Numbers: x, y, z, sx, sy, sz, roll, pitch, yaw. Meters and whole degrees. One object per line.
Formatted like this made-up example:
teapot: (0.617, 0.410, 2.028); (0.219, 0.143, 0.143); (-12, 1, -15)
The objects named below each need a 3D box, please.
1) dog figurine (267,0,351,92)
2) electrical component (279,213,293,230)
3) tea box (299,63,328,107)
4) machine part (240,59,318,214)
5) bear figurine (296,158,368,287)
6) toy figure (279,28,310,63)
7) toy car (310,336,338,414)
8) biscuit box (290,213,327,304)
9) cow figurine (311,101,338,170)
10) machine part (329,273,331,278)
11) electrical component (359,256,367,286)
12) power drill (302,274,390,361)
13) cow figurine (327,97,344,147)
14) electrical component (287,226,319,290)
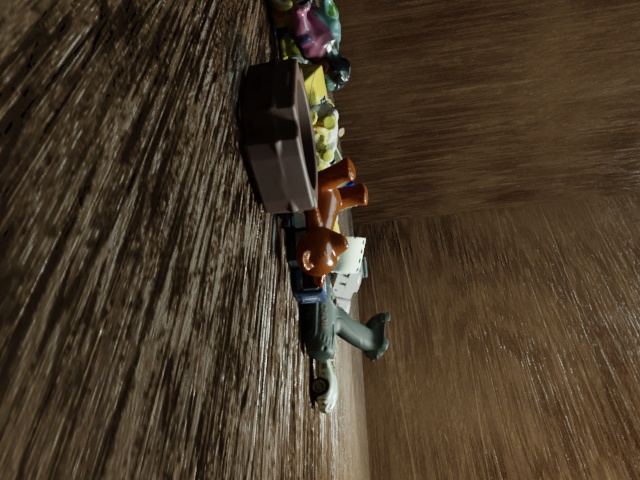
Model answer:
dog figurine: (-0.013, -0.412, 1.139); (0.192, 0.108, 0.218); (33, -32, 42)
electrical component: (-0.057, -0.079, 0.952); (0.102, 0.045, 0.078); (-90, 169, -45)
tea box: (-0.031, -0.272, 1.132); (0.098, 0.068, 0.169); (-55, 146, -34)
machine part: (-0.059, -0.156, 0.829); (0.201, 0.087, 0.201); (75, 10, -46)
bear figurine: (0.018, -0.027, 0.941); (0.120, 0.132, 0.196); (53, 26, -50)
toy figure: (-0.053, -0.455, 1.225); (0.089, 0.082, 0.180); (-63, 144, -79)
toy car: (0.012, 0.272, 1.160); (0.073, 0.056, 0.202); (77, 10, -52)
biscuit box: (-0.024, 0.024, 1.082); (0.062, 0.059, 0.203); (70, 15, -64)
cow figurine: (0.001, -0.192, 1.090); (0.098, 0.068, 0.167); (-72, 169, -58)
machine part: (-0.007, 0.119, 1.212); (0.084, 0.039, 0.139); (70, 25, -46)
electrical component: (0.063, 0.081, 1.485); (0.058, 0.134, 0.114); (-11, 97, -83)
power drill: (0.052, 0.155, 1.140); (0.207, 0.086, 0.232); (31, 48, -30)
cow figurine: (0.002, -0.304, 1.480); (0.127, 0.085, 0.194); (38, -41, 36)
electrical component: (-0.025, 0.032, 1.018); (0.047, 0.075, 0.119); (75, 13, -63)
